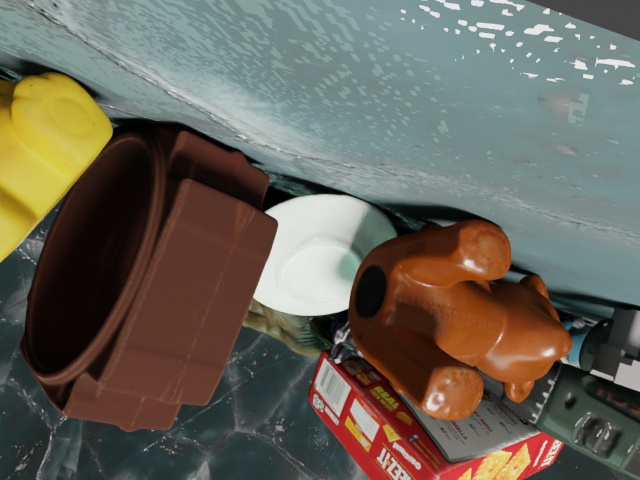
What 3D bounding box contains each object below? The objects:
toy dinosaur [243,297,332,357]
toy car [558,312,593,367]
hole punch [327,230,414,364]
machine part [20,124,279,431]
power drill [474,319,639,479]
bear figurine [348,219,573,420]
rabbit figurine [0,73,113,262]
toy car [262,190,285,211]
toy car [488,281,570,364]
[{"bbox_3d":[-0.012,0.099,0.672,0.199,0.105,0.471,29,173,13],"label":"toy dinosaur"},{"bbox_3d":[0.337,0.152,0.744,0.103,0.109,0.161,1,-178,10],"label":"toy car"},{"bbox_3d":[0.078,0.058,0.511,0.116,0.142,0.092,26,-163,-11],"label":"hole punch"},{"bbox_3d":[-0.137,0.018,0.400,0.087,0.201,0.202,26,173,-42],"label":"machine part"},{"bbox_3d":[0.271,0.138,0.524,0.232,0.086,0.207,28,-162,33],"label":"power drill"},{"bbox_3d":[0.122,0.064,0.383,0.196,0.120,0.132,19,174,-25],"label":"bear figurine"},{"bbox_3d":[-0.236,-0.085,0.345,0.173,0.122,0.162,37,179,-26],"label":"rabbit figurine"},{"bbox_3d":[-0.025,-0.012,0.549,0.202,0.053,0.089,26,179,-26],"label":"toy car"},{"bbox_3d":[0.221,0.112,0.641,0.201,0.056,0.073,48,159,-5],"label":"toy car"}]
